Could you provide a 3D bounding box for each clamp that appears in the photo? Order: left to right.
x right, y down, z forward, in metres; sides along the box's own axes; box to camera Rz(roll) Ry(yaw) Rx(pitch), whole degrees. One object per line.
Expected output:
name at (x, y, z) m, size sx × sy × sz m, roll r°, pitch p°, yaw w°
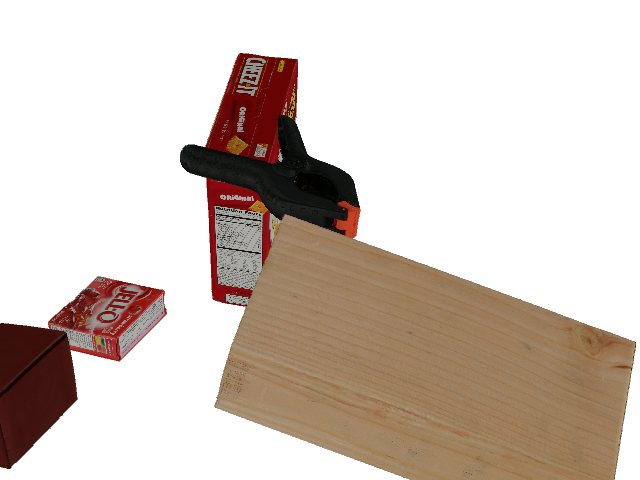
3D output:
clamp at (-0.037, -0.051, 0.897) m, size 0.120 × 0.039 × 0.172 m, roll -21°, pitch 40°, yaw -24°

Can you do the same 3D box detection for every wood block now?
wood block at (0.056, 0.076, 0.597) m, size 0.206 × 0.090 × 0.090 m, roll 20°, pitch -32°, yaw 0°

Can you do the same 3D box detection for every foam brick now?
foam brick at (-0.197, 0.094, 0.666) m, size 0.053 × 0.051 × 0.078 m, roll 7°, pitch 29°, yaw 21°

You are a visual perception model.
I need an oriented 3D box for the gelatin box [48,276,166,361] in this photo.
gelatin box at (-0.195, 0.070, 0.983) m, size 0.073 × 0.030 × 0.089 m, roll 11°, pitch 31°, yaw 20°

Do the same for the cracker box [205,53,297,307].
cracker box at (-0.071, -0.059, 1.108) m, size 0.072 × 0.164 × 0.214 m, roll 7°, pitch -43°, yaw 4°
